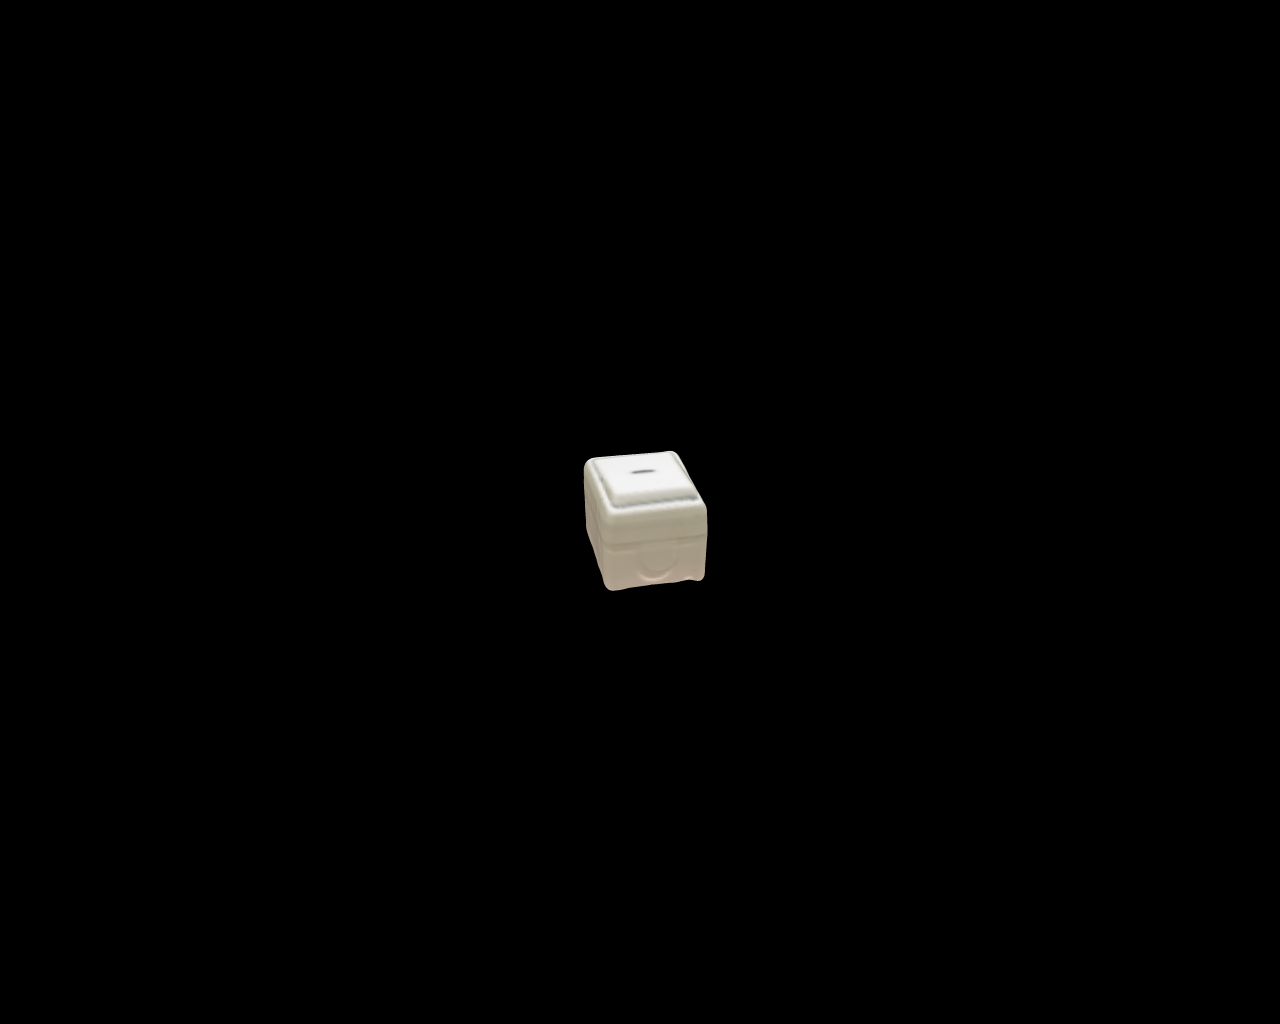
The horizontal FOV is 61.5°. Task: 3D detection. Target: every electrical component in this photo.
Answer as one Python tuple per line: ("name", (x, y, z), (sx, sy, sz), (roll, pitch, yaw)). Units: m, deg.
("electrical component", (0.001, -0.003, 0.650), (0.062, 0.061, 0.096), (-5, 29, -10))
